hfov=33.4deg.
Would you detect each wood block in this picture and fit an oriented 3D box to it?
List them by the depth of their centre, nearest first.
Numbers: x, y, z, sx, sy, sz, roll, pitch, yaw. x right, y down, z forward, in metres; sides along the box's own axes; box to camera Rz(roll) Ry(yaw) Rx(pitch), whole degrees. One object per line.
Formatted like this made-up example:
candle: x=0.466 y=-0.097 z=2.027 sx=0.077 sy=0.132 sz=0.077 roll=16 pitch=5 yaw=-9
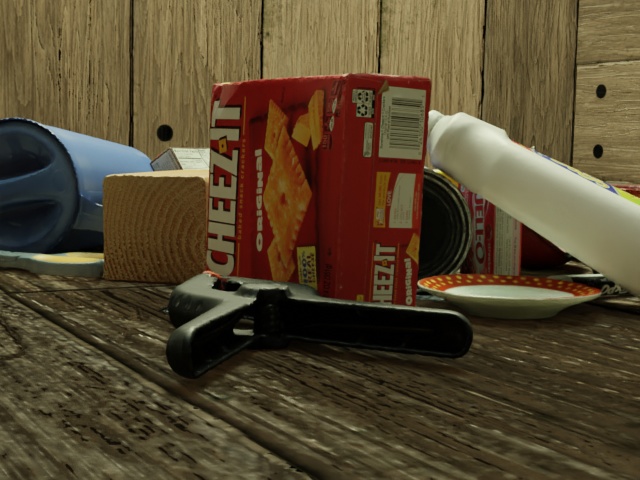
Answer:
wood block: x=-0.114 y=-0.018 z=0.967 sx=0.091 sy=0.090 sz=0.206 roll=2 pitch=6 yaw=12

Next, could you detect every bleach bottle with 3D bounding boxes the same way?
bleach bottle: x=0.173 y=-0.035 z=0.821 sx=0.251 sy=0.068 sz=0.102 roll=33 pitch=13 yaw=24

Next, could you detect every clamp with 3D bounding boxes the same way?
clamp: x=-0.021 y=0.044 z=0.615 sx=0.164 sy=0.036 sz=0.210 roll=0 pitch=5 yaw=-17

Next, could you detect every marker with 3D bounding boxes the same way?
marker: x=0.234 y=0.036 z=0.861 sx=0.120 sy=0.020 sz=0.020 roll=-1 pitch=6 yaw=-27

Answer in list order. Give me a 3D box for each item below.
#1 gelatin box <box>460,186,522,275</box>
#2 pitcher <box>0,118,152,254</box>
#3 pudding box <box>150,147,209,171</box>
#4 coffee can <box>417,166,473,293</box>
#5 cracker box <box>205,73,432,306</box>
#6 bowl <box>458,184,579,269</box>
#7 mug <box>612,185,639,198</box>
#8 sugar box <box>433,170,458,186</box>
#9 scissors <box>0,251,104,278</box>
gelatin box: x=0.149 y=-0.009 z=0.937 sx=0.030 sy=0.089 sz=0.073 roll=-2 pitch=6 yaw=-15
pitcher: x=-0.242 y=-0.045 z=1.081 sx=0.145 sy=0.149 sz=0.242 roll=-30 pitch=-6 yaw=14
pudding box: x=-0.124 y=-0.047 z=1.159 sx=0.039 sy=0.113 sz=0.089 roll=-37 pitch=-14 yaw=27
coffee can: x=0.071 y=-0.015 z=0.911 sx=0.103 sy=0.103 sz=0.140 roll=2 pitch=6 yaw=1
cracker box: x=-0.012 y=-0.033 z=0.759 sx=0.072 sy=0.164 sz=0.214 roll=1 pitch=5 yaw=-29
bowl: x=0.185 y=-0.026 z=1.041 sx=0.055 sy=0.162 sz=0.161 roll=-43 pitch=-12 yaw=21
mug: x=0.301 y=-0.013 z=1.053 sx=0.093 sy=0.081 sz=0.117 roll=-4 pitch=8 yaw=-45
sugar box: x=0.152 y=-0.027 z=1.112 sx=0.175 sy=0.093 sz=0.048 roll=-3 pitch=8 yaw=-38
scissors: x=-0.257 y=0.017 z=0.949 sx=0.202 sy=0.016 sz=0.096 roll=5 pitch=5 yaw=35
